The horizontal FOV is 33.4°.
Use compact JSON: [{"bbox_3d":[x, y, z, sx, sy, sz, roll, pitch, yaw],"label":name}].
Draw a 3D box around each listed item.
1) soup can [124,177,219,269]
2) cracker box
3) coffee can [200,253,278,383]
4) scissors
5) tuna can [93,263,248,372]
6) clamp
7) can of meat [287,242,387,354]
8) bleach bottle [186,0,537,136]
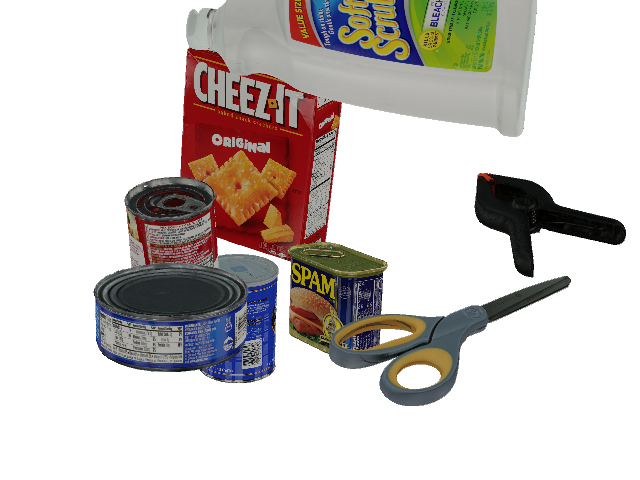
[{"bbox_3d":[-0.112,0.011,0.826,0.068,0.102,0.068,-1,29,0],"label":"soup can"},{"bbox_3d":[-0.070,-0.098,1.172,0.164,0.214,0.072,18,30,22],"label":"cracker box"},{"bbox_3d":[-0.108,0.100,1.391,0.103,0.140,0.103,2,20,-1],"label":"coffee can"},{"bbox_3d":[0.106,0.067,0.730,0.201,0.016,0.096,-9,34,-17],"label":"scissors"},{"bbox_3d":[-0.083,0.042,0.600,0.086,0.034,0.086,2,18,-1],"label":"tuna can"},{"bbox_3d":[0.219,-0.025,1.067,0.120,0.039,0.171,-9,34,-15],"label":"clamp"},{"bbox_3d":[0.013,0.054,0.984,0.057,0.084,0.102,-8,18,-35],"label":"can of meat"},{"bbox_3d":[0.025,-0.137,0.770,0.251,0.102,0.068,6,-26,11],"label":"bleach bottle"}]
